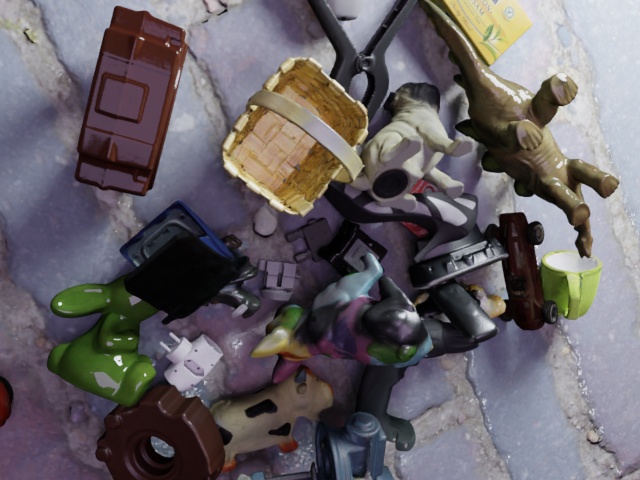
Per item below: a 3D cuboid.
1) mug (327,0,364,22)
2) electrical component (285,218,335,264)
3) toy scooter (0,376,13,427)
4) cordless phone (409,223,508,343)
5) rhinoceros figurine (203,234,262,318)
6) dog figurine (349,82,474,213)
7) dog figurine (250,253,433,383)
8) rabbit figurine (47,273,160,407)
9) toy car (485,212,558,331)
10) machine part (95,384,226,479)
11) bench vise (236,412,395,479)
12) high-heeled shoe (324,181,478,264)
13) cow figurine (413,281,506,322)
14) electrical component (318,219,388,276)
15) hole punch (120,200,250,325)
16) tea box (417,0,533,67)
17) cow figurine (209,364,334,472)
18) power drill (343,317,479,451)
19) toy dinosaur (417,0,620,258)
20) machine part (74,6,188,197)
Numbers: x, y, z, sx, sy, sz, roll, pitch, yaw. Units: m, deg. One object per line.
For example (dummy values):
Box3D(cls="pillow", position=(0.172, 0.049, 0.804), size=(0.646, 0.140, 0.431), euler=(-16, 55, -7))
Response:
Box3D(cls="mug", position=(0.020, -0.361, 0.742), size=(0.109, 0.081, 0.107), euler=(-6, 109, -20))
Box3D(cls="electrical component", position=(-0.002, -0.002, 0.820), size=(0.094, 0.021, 0.063), euler=(-22, 103, -10))
Box3D(cls="toy scooter", position=(-0.465, 0.181, 0.671), size=(0.075, 0.135, 0.183), euler=(-30, 106, -10))
Box3D(cls="cordless phone", position=(0.231, 0.065, 0.803), size=(0.147, 0.184, 0.088), euler=(-18, 130, -11))
Box3D(cls="rhinoceros figurine", position=(-0.158, 0.037, 0.760), size=(0.190, 0.073, 0.112), euler=(38, 86, -16))
Box3D(cls="dog figurine", position=(0.105, -0.144, 0.756), size=(0.172, 0.191, 0.121), euler=(-4, 135, -17))
Box3D(cls="dog figurine", position=(0.019, 0.134, 0.735), size=(0.219, 0.192, 0.108), euler=(-33, 131, -1))
Box3D(cls="rabbit figurine", position=(-0.279, 0.115, 0.734), size=(0.159, 0.121, 0.170), euler=(26, 78, -7))
Box3D(cls="toy car", position=(0.325, 0.054, 0.874), size=(0.053, 0.089, 0.202), euler=(-27, 108, -40))
Box3D(cls="machine part", position=(-0.224, 0.293, 0.756), size=(0.179, 0.056, 0.179), euler=(2, 102, 11))
Box3D(cls="bench vise", position=(0.001, 0.352, 0.776), size=(0.241, 0.129, 0.223), euler=(-3, 124, -14))
Box3D(cls="high-heeled shoe", position=(0.111, -0.075, 0.794), size=(0.249, 0.086, 0.145), euler=(40, 75, 6))
Box3D(cls="cow figurine", position=(0.214, 0.112, 0.871), size=(0.167, 0.068, 0.098), euler=(-28, 100, -8))
Box3D(cls="electrical component", position=(0.061, 0.032, 0.814), size=(0.075, 0.048, 0.119), euler=(-50, 119, -7))
Box3D(cls="hole punch", position=(-0.180, 0.027, 0.687), size=(0.142, 0.092, 0.115), euler=(-40, 134, 3))
Box3D(cls="tea box", position=(0.222, -0.350, 0.801), size=(0.098, 0.068, 0.169), euler=(-45, 105, -3))
Box3D(cls="cow figurine", position=(-0.074, 0.254, 0.812), size=(0.195, 0.086, 0.127), euler=(-14, 108, -11))
Box3D(cls="power drill", position=(0.120, 0.213, 0.820), size=(0.232, 0.086, 0.207), euler=(6, 111, 11))
Box3D(cls="toy dinosaur", position=(0.275, -0.165, 0.774), size=(0.105, 0.199, 0.470), euler=(-36, 105, -6))
Box3D(cls="machine part", position=(-0.222, -0.158, 0.647), size=(0.087, 0.202, 0.201), euler=(13, 94, -20))
